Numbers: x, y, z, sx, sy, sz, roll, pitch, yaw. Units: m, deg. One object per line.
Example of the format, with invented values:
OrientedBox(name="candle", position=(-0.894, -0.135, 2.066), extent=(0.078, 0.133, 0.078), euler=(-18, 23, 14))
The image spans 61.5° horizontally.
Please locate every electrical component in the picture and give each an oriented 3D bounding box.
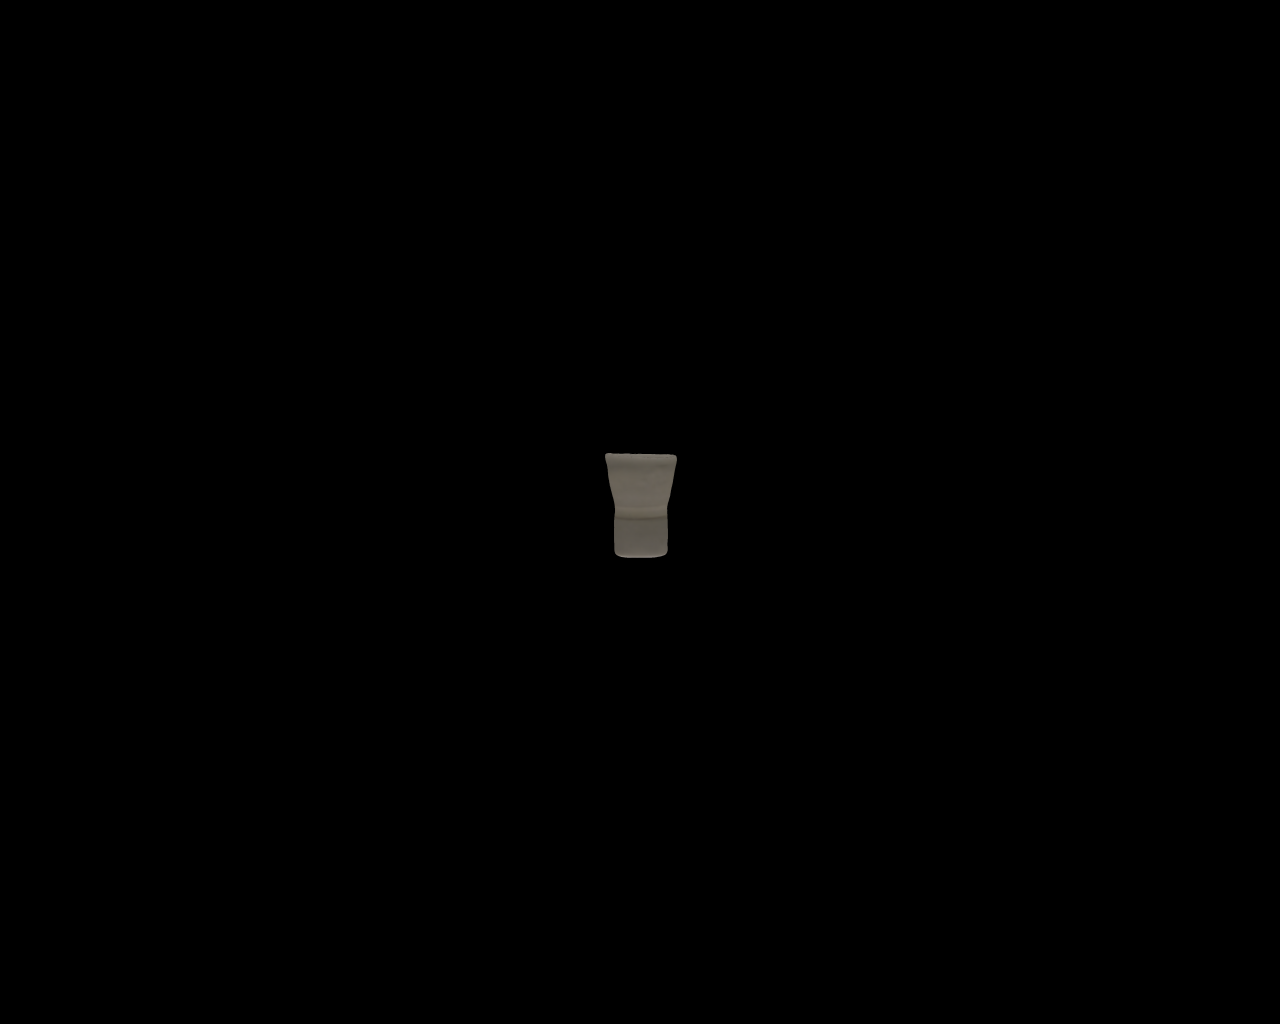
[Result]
OrientedBox(name="electrical component", position=(0.001, -0.003, 0.650), extent=(0.044, 0.065, 0.044), euler=(0, 5, 0))
